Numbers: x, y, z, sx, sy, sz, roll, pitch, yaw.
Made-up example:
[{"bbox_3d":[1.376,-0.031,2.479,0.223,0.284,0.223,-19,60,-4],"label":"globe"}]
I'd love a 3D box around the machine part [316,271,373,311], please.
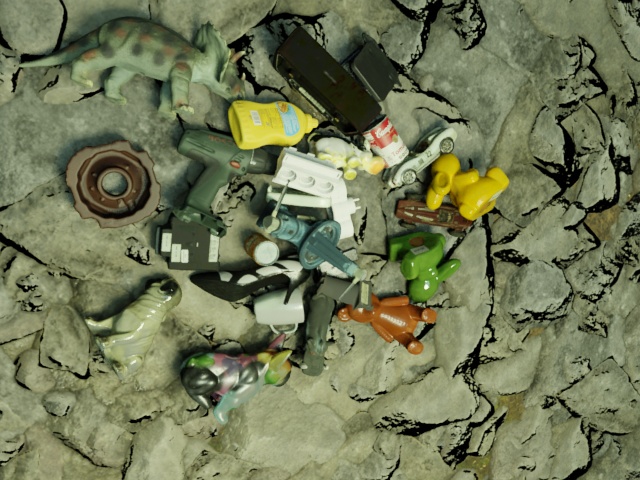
[{"bbox_3d":[0.057,0.110,1.194,0.139,0.039,0.084,15,62,-22],"label":"machine part"}]

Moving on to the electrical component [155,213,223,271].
[{"bbox_3d":[-0.272,0.003,1.114,0.134,0.058,0.114,6,97,-19],"label":"electrical component"}]

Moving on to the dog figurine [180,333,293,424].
[{"bbox_3d":[-0.166,0.273,1.163,0.219,0.109,0.191,-39,114,0],"label":"dog figurine"}]

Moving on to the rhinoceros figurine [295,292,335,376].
[{"bbox_3d":[-0.005,0.211,1.216,0.073,0.112,0.190,10,89,-22],"label":"rhinoceros figurine"}]

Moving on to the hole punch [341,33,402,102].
[{"bbox_3d":[0.097,-0.352,1.161,0.142,0.092,0.116,46,56,-18],"label":"hole punch"}]

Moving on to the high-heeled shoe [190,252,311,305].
[{"bbox_3d":[-0.146,0.062,1.173,0.249,0.086,0.145,13,53,2],"label":"high-heeled shoe"}]

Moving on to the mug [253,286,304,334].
[{"bbox_3d":[-0.094,0.159,1.200,0.107,0.081,0.109,-5,117,-8],"label":"mug"}]

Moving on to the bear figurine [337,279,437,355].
[{"bbox_3d":[0.151,0.173,1.253,0.195,0.132,0.120,26,88,-27],"label":"bear figurine"}]

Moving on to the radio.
[{"bbox_3d":[0.010,-0.312,1.090,0.229,0.131,0.073,43,86,-11],"label":"radio"}]

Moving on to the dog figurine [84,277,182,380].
[{"bbox_3d":[-0.358,0.182,1.109,0.190,0.121,0.172,-30,143,-28],"label":"dog figurine"}]

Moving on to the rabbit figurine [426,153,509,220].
[{"bbox_3d":[0.317,-0.127,1.245,0.162,0.121,0.173,-31,70,-19],"label":"rabbit figurine"}]

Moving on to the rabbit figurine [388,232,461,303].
[{"bbox_3d":[0.246,0.067,1.287,0.159,0.121,0.170,-24,126,-20],"label":"rabbit figurine"}]

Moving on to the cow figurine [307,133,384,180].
[{"bbox_3d":[0.056,-0.187,1.177,0.167,0.098,0.068,2,144,-21],"label":"cow figurine"}]

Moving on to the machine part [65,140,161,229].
[{"bbox_3d":[-0.401,-0.110,1.051,0.179,0.056,0.179,-4,103,-19],"label":"machine part"}]

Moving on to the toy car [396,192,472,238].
[{"bbox_3d":[0.278,-0.060,1.288,0.202,0.053,0.089,8,101,-21],"label":"toy car"}]

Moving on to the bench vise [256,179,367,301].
[{"bbox_3d":[-0.009,0.005,1.096,0.129,0.241,0.223,-52,152,-2],"label":"bench vise"}]

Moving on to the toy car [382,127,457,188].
[{"bbox_3d":[0.227,-0.189,1.232,0.202,0.074,0.056,-39,111,-8],"label":"toy car"}]

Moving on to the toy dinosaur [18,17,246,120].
[{"bbox_3d":[-0.326,-0.343,1.002,0.405,0.131,0.192,16,83,-16],"label":"toy dinosaur"}]

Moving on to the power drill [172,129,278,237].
[{"bbox_3d":[-0.189,-0.114,1.081,0.232,0.086,0.207,23,75,-16],"label":"power drill"}]

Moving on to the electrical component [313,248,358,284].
[{"bbox_3d":[0.037,0.055,1.233,0.119,0.048,0.074,-14,106,-13],"label":"electrical component"}]
